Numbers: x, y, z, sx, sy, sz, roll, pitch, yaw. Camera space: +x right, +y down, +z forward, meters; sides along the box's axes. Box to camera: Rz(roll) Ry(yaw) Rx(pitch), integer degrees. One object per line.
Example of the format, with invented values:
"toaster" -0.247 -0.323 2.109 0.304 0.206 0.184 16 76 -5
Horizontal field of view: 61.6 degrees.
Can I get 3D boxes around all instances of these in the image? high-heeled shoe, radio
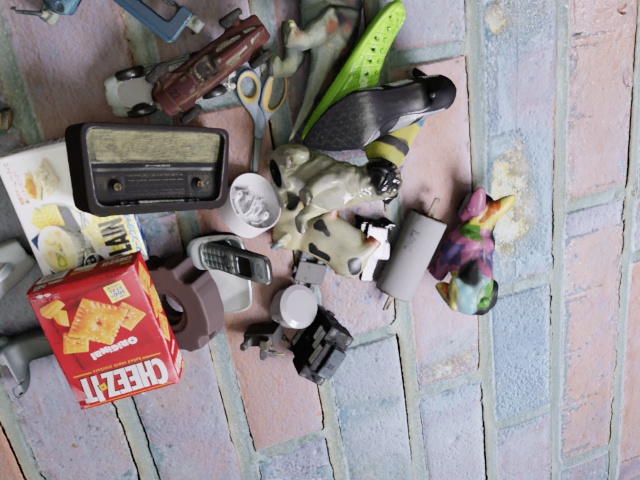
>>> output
"high-heeled shoe" 0.098 -0.207 0.875 0.249 0.145 0.086 -14 101 17
"radio" -0.253 -0.107 0.812 0.229 0.073 0.131 -7 103 -39

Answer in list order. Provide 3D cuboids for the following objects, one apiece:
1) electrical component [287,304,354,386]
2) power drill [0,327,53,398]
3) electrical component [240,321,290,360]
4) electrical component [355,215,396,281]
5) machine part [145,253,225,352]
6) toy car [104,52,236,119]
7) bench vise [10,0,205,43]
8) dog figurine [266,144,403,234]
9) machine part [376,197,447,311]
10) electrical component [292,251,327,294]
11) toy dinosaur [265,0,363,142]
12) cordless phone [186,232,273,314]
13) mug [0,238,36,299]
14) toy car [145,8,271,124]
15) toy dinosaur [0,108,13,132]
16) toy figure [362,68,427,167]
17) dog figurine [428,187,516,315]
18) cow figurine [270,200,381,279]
"electrical component" 0.001 0.202 1.013 0.058 0.134 0.115 30 99 -23
"power drill" -0.415 0.187 0.906 0.207 0.086 0.231 -20 111 -6
"electrical component" -0.099 0.186 1.000 0.078 0.102 0.045 -7 104 8
"electrical component" 0.096 0.016 1.027 0.075 0.048 0.119 2 107 -18
"machine part" -0.247 0.108 0.898 0.180 0.056 0.179 9 117 18
"toy car" -0.229 -0.243 0.834 0.202 0.056 0.073 -19 110 -13
"bench vise" -0.280 -0.356 0.748 0.240 0.129 0.223 36 97 -20
"dog figurine" 0.023 -0.114 0.905 0.190 0.121 0.172 -21 70 -23
"machine part" 0.176 0.030 1.042 0.079 0.079 0.243 20 102 -22
"electrical component" -0.022 0.060 1.019 0.063 0.021 0.094 10 105 -20
"toy dinosaur" 0.009 -0.369 0.838 0.192 0.131 0.404 -14 121 -22
"cordless phone" -0.134 0.065 0.891 0.089 0.184 0.146 -23 116 -41
"mug" -0.497 0.046 0.822 0.107 0.110 0.080 -40 111 -17
"toy car" -0.161 -0.258 0.795 0.202 0.053 0.089 -38 111 -4
"toy dinosaur" -0.586 -0.091 0.750 0.198 0.105 0.471 25 90 -16
"toy figure" 0.142 -0.208 0.944 0.082 0.089 0.180 33 99 -18
"dog figurine" 0.302 0.011 1.028 0.108 0.192 0.219 10 120 -14
"cow figurine" -0.002 -0.003 0.955 0.195 0.085 0.127 36 90 1
